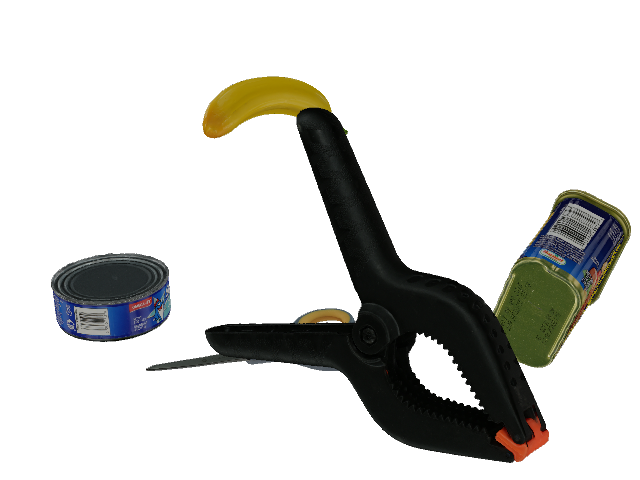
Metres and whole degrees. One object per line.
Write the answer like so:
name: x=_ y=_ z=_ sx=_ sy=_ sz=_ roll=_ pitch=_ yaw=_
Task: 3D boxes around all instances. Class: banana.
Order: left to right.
banana: x=-0.050 y=-0.133 z=1.059 sx=0.197 sy=0.070 sz=0.037 roll=-7 pitch=-38 yaw=-46

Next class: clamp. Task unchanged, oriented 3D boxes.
clamp: x=0.034 y=0.036 z=0.568 sx=0.210 sy=0.165 sz=0.036 roll=31 pitch=27 yaw=28

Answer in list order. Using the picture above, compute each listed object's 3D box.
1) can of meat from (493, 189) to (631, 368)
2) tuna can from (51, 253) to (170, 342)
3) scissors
can of meat: x=0.164 y=0.029 z=0.745 sx=0.057 sy=0.102 sz=0.083 roll=30 pitch=49 yaw=17
tuna can: x=-0.154 y=0.041 z=0.790 sx=0.086 sy=0.034 sz=0.086 roll=-1 pitch=23 yaw=0
scissors: x=-0.050 y=0.091 z=0.961 sx=0.202 sy=0.016 sz=0.096 roll=0 pitch=27 yaw=2
